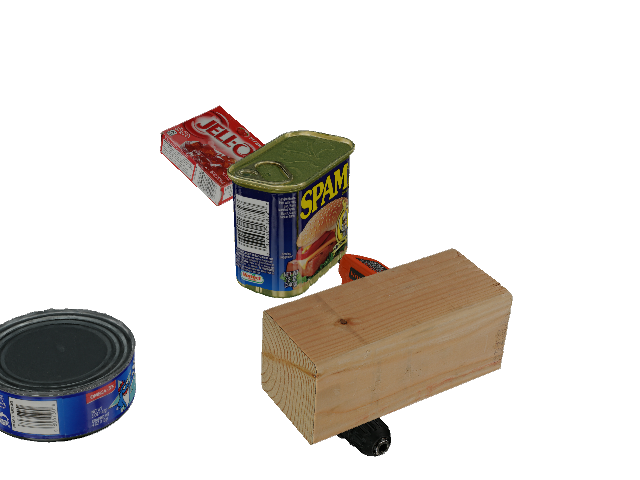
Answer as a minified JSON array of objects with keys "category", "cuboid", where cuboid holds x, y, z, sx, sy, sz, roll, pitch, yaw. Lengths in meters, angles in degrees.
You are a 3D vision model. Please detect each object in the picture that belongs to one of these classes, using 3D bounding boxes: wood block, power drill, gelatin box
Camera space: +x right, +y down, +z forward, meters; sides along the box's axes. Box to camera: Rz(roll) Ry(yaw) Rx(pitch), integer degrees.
[{"category":"wood block","cuboid":[0.058,0.089,0.950,0.205,0.090,0.091,-16,37,-27]},{"category":"power drill","cuboid":[0.042,0.123,1.186,0.057,0.188,0.185,13,16,-42]},{"category":"gelatin box","cuboid":[-0.095,-0.081,1.000,0.073,0.030,0.089,-30,62,-36]}]

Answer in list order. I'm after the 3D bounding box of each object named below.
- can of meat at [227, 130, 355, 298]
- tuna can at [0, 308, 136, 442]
[{"category":"can of meat","cuboid":[-0.019,-0.019,0.734,0.058,0.084,0.101,13,28,25]},{"category":"tuna can","cuboid":[-0.144,0.073,0.587,0.086,0.034,0.086,2,27,-1]}]
